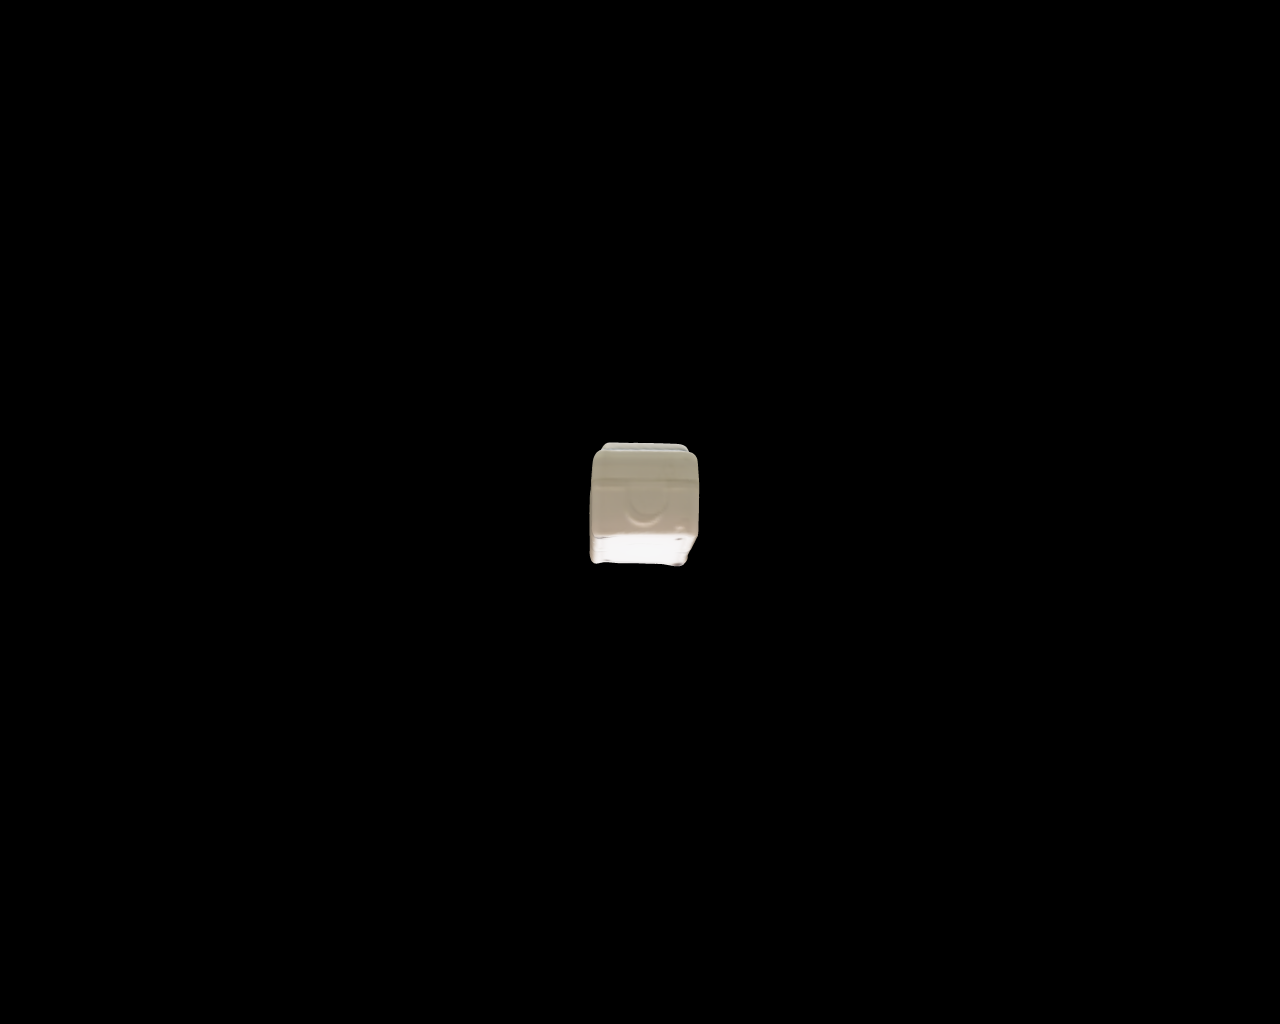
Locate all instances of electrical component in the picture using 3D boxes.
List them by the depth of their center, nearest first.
[{"bbox_3d":[0.001,-0.003,0.650,0.062,0.061,0.096,1,-15,-3],"label":"electrical component"}]
